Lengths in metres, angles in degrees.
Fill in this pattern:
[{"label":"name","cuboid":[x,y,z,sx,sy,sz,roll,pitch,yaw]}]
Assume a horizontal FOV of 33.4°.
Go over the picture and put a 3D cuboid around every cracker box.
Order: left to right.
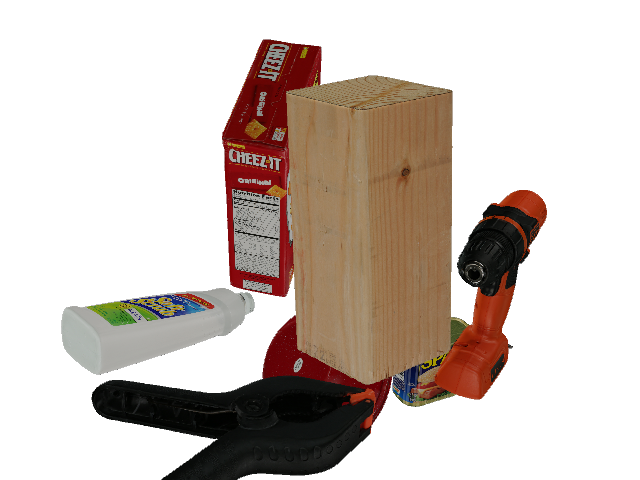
[{"label":"cracker box","cuboid":[-0.050,-0.074,1.109,0.072,0.164,0.214,9,-43,7]}]

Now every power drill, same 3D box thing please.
[{"label":"power drill","cuboid":[0.162,0.057,1.033,0.057,0.188,0.184,22,29,19]}]

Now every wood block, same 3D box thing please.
[{"label":"wood block","cuboid":[0.039,-0.011,0.802,0.090,0.206,0.090,-16,24,-36]}]

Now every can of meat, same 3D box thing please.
[{"label":"can of meat","cuboid":[0.139,0.151,1.327,0.101,0.084,0.058,-12,29,-27]}]

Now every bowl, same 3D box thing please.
[{"label":"bowl","cuboid":[-0.006,0.130,1.078,0.162,0.162,0.055,0,-17,42]}]

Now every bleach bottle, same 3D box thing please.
[{"label":"bleach bottle","cuboid":[-0.198,0.103,1.378,0.250,0.068,0.103,-13,28,-39]}]

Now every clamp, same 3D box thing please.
[{"label":"clamp","cuboid":[-0.044,0.118,0.625,0.171,0.039,0.120,-3,34,-14]}]
